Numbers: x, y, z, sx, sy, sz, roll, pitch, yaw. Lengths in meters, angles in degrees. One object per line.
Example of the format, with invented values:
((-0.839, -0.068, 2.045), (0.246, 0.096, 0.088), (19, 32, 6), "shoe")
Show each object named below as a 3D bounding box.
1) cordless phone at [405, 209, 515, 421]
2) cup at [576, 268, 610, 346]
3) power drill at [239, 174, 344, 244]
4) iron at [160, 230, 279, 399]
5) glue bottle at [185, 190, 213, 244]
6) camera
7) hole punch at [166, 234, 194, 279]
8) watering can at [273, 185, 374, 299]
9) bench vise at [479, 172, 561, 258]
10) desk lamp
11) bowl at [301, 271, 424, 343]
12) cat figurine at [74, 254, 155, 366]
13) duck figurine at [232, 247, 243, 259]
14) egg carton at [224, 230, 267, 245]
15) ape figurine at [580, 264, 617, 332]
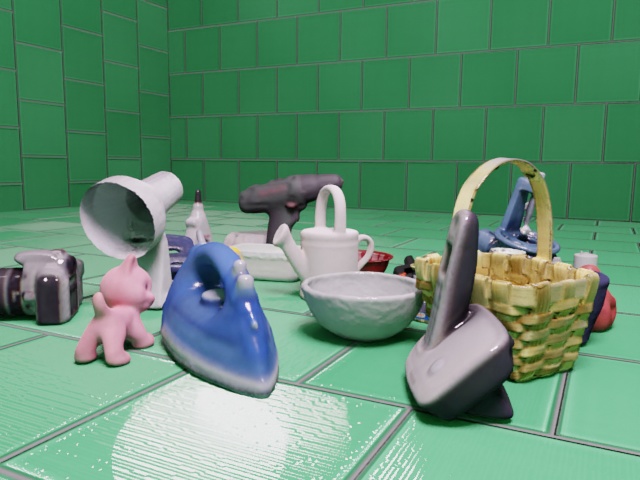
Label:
((0.134, 0.066, 0.552), (0.094, 0.185, 0.147), (1, 8, -1), "cordless phone")
((0.324, 0.086, 0.759), (0.091, 0.095, 0.118), (1, 8, 3), "cup")
((-0.063, -0.041, 1.250), (0.229, 0.208, 0.076), (2, 8, 8), "power drill")
((-0.109, 0.070, 0.663), (0.119, 0.141, 0.257), (-3, 9, -28), "iron")
((-0.254, -0.018, 1.195), (0.037, 0.173, 0.078), (4, 8, 23), "glue bottle")
((-0.430, 0.062, 0.845), (0.137, 0.101, 0.143), (-1, 8, -13), "camera")
((-0.282, 0.039, 1.074), (0.109, 0.091, 0.101), (-2, 8, -23), "hole punch")
((0.010, 0.004, 0.973), (0.173, 0.194, 0.100), (-7, 10, -43), "watering can")
((0.359, -0.020, 1.091), (0.206, 0.220, 0.122), (8, 10, 42), "bench vise")
((-0.272, -0.001, 0.905), (0.117, 0.213, 0.203), (2, 8, 13), "desk lamp")
((0.059, 0.092, 0.764), (0.167, 0.075, 0.167), (1, 8, 0), "bowl")
((-0.242, 0.076, 0.691), (0.067, 0.118, 0.128), (1, 8, 5), "cat figurine")
((-0.156, 0.053, 0.996), (0.078, 0.086, 0.104), (-1, 8, -15), "duck figurine")
((-0.148, 0.016, 1.339), (0.151, 0.069, 0.107), (-4, 9, -33), "egg carton")
((0.386, 0.080, 0.821), (0.077, 0.092, 0.076), (3, 8, 17), "ape figurine")
